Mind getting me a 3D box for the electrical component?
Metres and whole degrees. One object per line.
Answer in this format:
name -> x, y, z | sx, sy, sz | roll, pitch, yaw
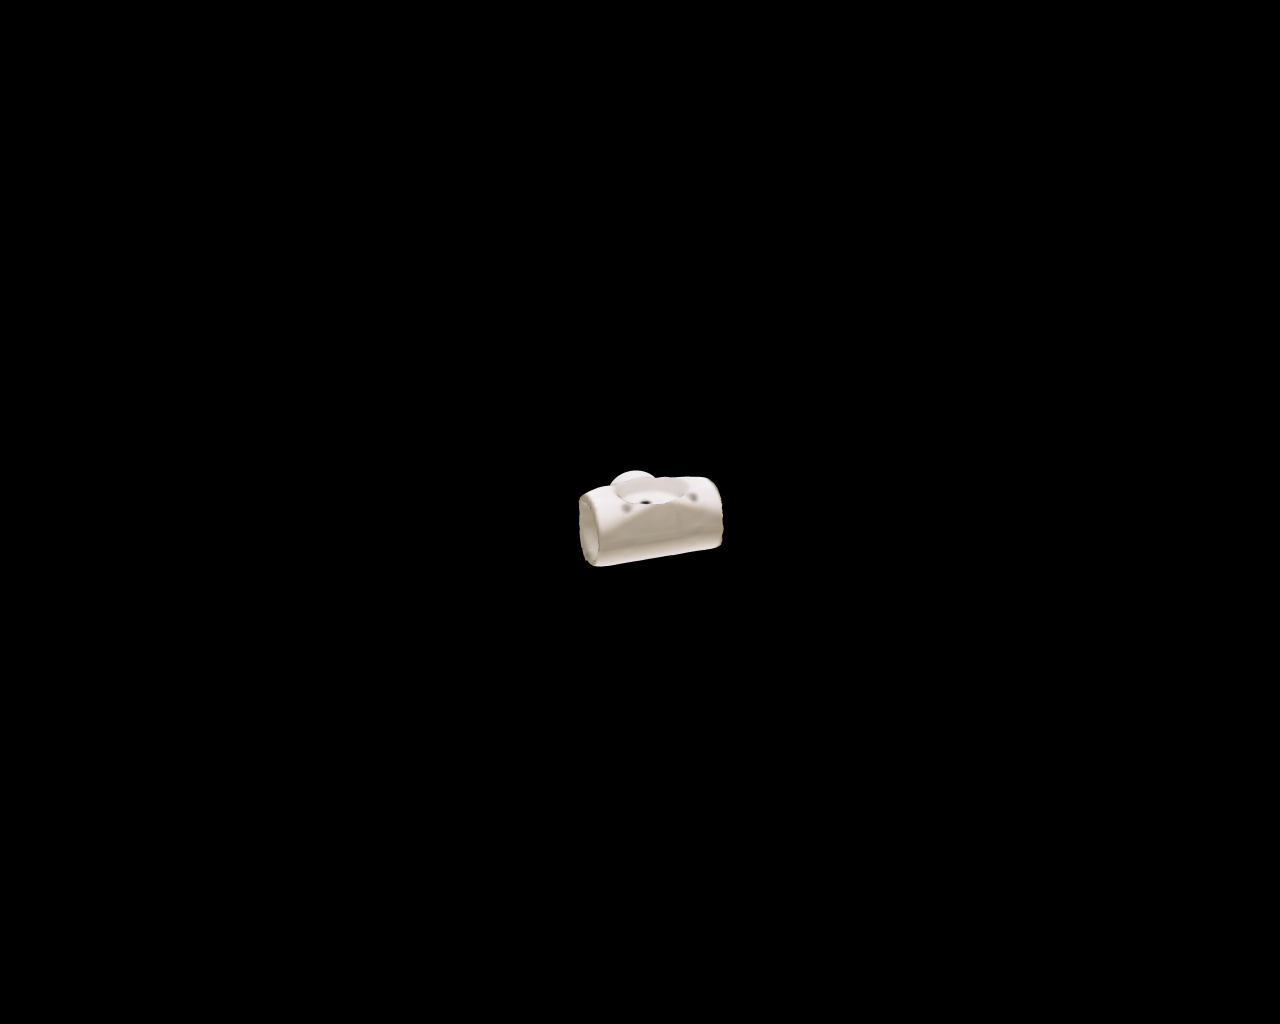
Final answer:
electrical component -> 0.001, -0.003, 0.650 | 0.077, 0.044, 0.079 | -8, 28, -16
